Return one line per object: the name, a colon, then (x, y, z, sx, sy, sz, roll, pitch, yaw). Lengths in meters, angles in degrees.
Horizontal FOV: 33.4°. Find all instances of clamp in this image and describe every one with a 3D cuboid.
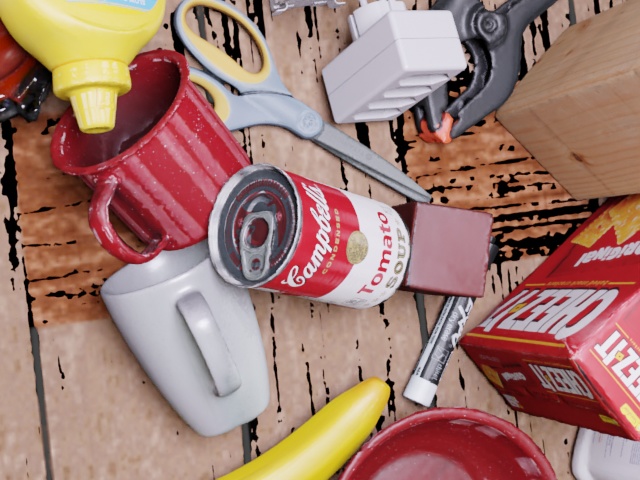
clamp: (0.097, -0.149, 0.698, 0.120, 0.039, 0.171, 31, 81, -12)

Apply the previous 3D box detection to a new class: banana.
banana: (-0.042, 0.145, 0.646, 0.197, 0.037, 0.070, -20, 136, -20)

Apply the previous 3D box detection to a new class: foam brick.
foam brick: (0.068, 0.007, 0.667, 0.051, 0.078, 0.053, 9, 87, -13)

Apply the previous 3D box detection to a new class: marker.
marker: (0.088, 0.051, 0.702, 0.020, 0.020, 0.121, 27, 82, -13)

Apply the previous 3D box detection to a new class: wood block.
wood block: (0.202, -0.090, 0.638, 0.091, 0.206, 0.090, 44, 79, -10)

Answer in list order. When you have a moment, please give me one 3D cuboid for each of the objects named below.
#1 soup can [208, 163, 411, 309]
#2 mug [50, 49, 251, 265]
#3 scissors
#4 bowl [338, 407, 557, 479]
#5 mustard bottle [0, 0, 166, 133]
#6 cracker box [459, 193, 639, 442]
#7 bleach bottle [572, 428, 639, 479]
soup can: (-0.004, 0.001, 0.604, 0.102, 0.069, 0.068, 15, 84, -48)
mug: (-0.095, -0.038, 0.604, 0.081, 0.093, 0.117, 52, 40, -39)
scissors: (-0.027, -0.066, 0.675, 0.096, 0.016, 0.201, -45, 99, -10)
bowl: (0.072, 0.183, 0.676, 0.162, 0.055, 0.162, 0, 89, -15)
mustard bottle: (-0.130, -0.152, 0.571, 0.096, 0.058, 0.191, -3, 82, -44)
cracker box: (0.205, 0.018, 0.659, 0.213, 0.164, 0.072, -42, 97, -13)
bleach bottle: (0.243, 0.125, 0.621, 0.068, 0.251, 0.102, 20, 84, -14)
